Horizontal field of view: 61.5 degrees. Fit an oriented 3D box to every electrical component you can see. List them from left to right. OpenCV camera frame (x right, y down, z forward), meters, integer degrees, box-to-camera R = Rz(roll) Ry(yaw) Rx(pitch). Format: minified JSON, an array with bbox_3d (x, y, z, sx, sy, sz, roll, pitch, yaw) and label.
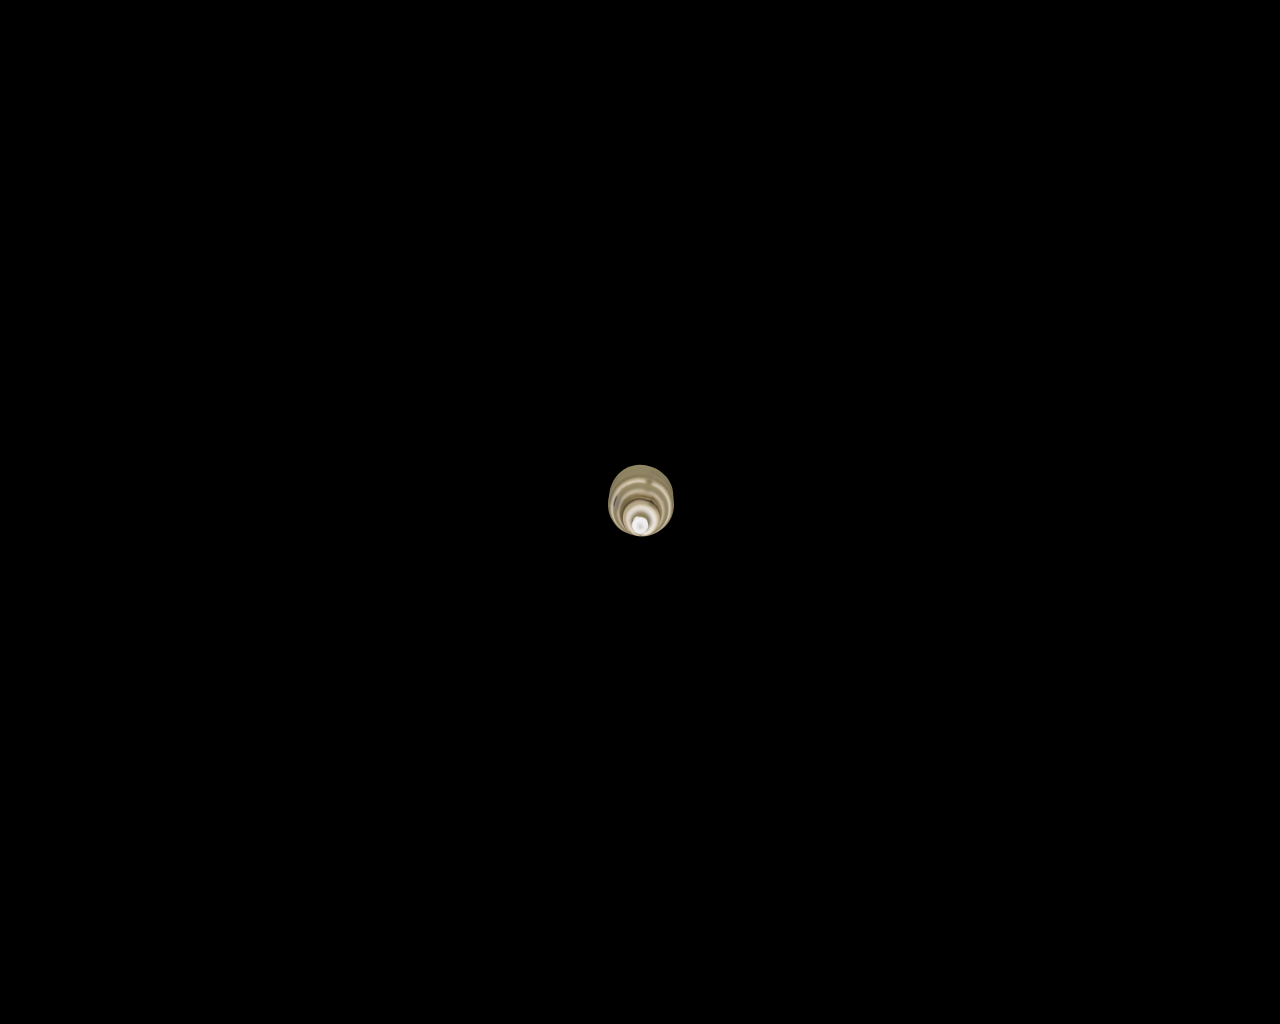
[{"bbox_3d":[0.001,-0.003,0.650,0.040,0.040,0.078,0,16,0],"label":"electrical component"}]
